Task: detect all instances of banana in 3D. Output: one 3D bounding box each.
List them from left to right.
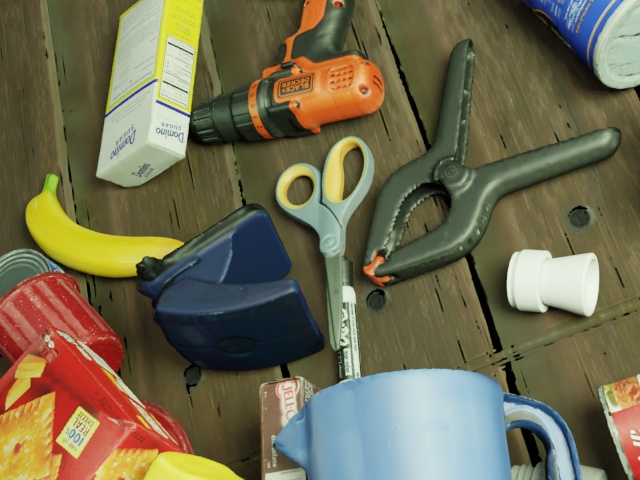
[{"bbox_3d":[-0.205,-0.004,0.955,0.198,0.037,0.069,26,80,33],"label":"banana"}]

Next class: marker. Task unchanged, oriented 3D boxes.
[{"bbox_3d":[0.020,0.068,0.824,0.020,0.020,0.121,-14,62,19],"label":"marker"}]

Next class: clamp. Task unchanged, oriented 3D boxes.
[{"bbox_3d":[0.104,-0.055,0.831,0.210,0.036,0.165,-43,56,2],"label":"clamp"}]

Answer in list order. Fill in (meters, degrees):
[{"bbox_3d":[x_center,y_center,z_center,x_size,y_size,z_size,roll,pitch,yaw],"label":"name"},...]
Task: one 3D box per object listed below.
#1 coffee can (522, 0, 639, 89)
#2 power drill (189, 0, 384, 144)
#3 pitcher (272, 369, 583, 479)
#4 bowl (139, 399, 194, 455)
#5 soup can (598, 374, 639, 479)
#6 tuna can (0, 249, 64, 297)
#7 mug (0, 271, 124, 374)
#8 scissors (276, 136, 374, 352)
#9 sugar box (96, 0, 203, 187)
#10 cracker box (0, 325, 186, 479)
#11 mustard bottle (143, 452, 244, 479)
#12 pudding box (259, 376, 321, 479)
[{"bbox_3d":[0.210,-0.197,0.808,0.103,0.102,0.140,-38,56,5],"label":"coffee can"},{"bbox_3d":[-0.028,-0.176,0.942,0.185,0.057,0.187,-8,65,25],"label":"power drill"},{"bbox_3d":[0.073,0.206,0.639,0.149,0.144,0.243,-27,58,37],"label":"pitcher"},{"bbox_3d":[-0.179,0.195,0.838,0.162,0.055,0.162,-11,62,21],"label":"bowl"},{"bbox_3d":[0.236,0.109,0.672,0.102,0.068,0.068,-20,60,15],"label":"soup can"},{"bbox_3d":[-0.267,0.053,0.959,0.086,0.033,0.086,-11,63,21],"label":"tuna can"},{"bbox_3d":[-0.222,0.096,0.893,0.082,0.093,0.117,41,119,29],"label":"mug"},{"bbox_3d":[-0.006,0.001,0.851,0.096,0.016,0.201,-6,54,30],"label":"scissors"},{"bbox_3d":[-0.154,-0.143,0.974,0.094,0.048,0.176,-23,57,46],"label":"sugar box"},{"bbox_3d":[-0.215,0.185,0.762,0.213,0.072,0.164,-49,40,-6],"label":"cracker box"},{"bbox_3d":[-0.114,0.236,0.694,0.058,0.096,0.191,25,86,28],"label":"mustard bottle"},{"bbox_3d":[-0.007,0.162,0.750,0.039,0.090,0.113,-12,63,22],"label":"pudding box"}]
